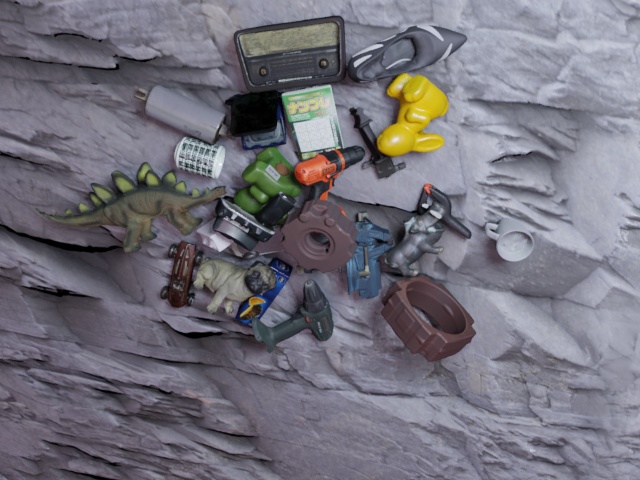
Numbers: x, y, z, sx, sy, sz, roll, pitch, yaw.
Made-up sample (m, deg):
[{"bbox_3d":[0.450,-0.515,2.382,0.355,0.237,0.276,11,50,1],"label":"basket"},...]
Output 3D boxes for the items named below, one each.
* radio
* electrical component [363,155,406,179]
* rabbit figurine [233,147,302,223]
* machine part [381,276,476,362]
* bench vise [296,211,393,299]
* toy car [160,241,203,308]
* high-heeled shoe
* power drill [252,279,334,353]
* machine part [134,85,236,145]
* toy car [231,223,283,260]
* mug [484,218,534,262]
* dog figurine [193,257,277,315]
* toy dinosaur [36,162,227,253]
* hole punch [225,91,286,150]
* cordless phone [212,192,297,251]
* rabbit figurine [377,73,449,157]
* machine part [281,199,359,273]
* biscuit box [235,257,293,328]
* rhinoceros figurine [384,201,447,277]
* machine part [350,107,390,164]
[{"bbox_3d":[-0.057,-0.393,1.142,0.230,0.073,0.130,-4,116,9],"label":"radio"},{"bbox_3d":[0.150,-0.176,1.258,0.094,0.021,0.063,-20,113,14],"label":"electrical component"},{"bbox_3d":[-0.129,-0.118,1.284,0.159,0.121,0.170,37,133,-20],"label":"rabbit figurine"},{"bbox_3d":[0.262,0.189,1.311,0.201,0.201,0.087,52,128,30],"label":"machine part"},{"bbox_3d":[0.059,0.041,1.324,0.241,0.129,0.223,-4,113,4],"label":"bench vise"},{"bbox_3d":[-0.370,0.096,1.432,0.089,0.053,0.202,19,118,0],"label":"toy car"},{"bbox_3d":[0.177,-0.375,1.087,0.249,0.145,0.086,-12,116,13],"label":"high-heeled shoe"},{"bbox_3d":[-0.070,0.203,1.397,0.207,0.086,0.231,-27,137,1],"label":"power drill"},{"bbox_3d":[-0.304,-0.283,1.220,0.243,0.079,0.079,24,116,-6],"label":"machine part"},{"bbox_3d":[-0.126,-0.002,1.356,0.202,0.056,0.073,-10,108,9],"label":"toy car"},{"bbox_3d":[0.437,-0.011,1.263,0.110,0.107,0.080,16,116,2],"label":"mug"},{"bbox_3d":[-0.210,0.083,1.364,0.190,0.121,0.172,-35,82,20],"label":"dog figurine"},{"bbox_3d":[-0.462,-0.079,1.329,0.472,0.105,0.198,-16,106,3],"label":"toy dinosaur"},{"bbox_3d":[-0.136,-0.267,1.209,0.142,0.116,0.092,-6,158,14],"label":"hole punch"},{"bbox_3d":[-0.148,-0.068,1.210,0.146,0.089,0.184,32,138,-18],"label":"cordless phone"},{"bbox_3d":[0.191,-0.252,1.160,0.162,0.122,0.173,32,92,-38],"label":"rabbit figurine"},{"bbox_3d":[-0.003,-0.004,1.216,0.179,0.056,0.179,8,129,10],"label":"machine part"},{"bbox_3d":[-0.150,0.140,1.424,0.063,0.059,0.202,31,115,-10],"label":"biscuit box"},{"bbox_3d":[0.229,-0.005,1.260,0.112,0.073,0.190,34,105,-19],"label":"rhinoceros figurine"},{"bbox_3d":[0.109,-0.233,1.202,0.039,0.084,0.138,-33,107,-8],"label":"machine part"}]
